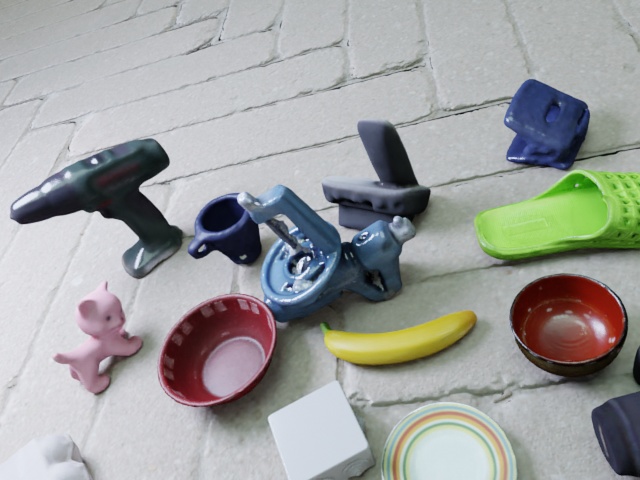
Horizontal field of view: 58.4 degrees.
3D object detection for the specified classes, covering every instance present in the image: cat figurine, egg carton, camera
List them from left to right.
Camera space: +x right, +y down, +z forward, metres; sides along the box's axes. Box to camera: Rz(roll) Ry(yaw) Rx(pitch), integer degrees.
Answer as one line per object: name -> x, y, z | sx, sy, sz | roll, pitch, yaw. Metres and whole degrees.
egg carton -> -0.341, 0.305, 0.667 | 0.150, 0.070, 0.107 | -40, 46, -15
cat figurine -> -0.310, 0.126, 0.786 | 0.067, 0.118, 0.128 | 16, 57, 34
camera -> 0.314, 0.144, 0.509 | 0.136, 0.101, 0.143 | -17, 45, 8

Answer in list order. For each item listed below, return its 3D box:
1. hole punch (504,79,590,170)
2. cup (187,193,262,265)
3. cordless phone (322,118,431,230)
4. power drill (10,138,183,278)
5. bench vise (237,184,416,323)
hole punch -> 0.320, -0.166, 0.804 | 0.100, 0.091, 0.109 | 14, 56, 33
cup -> -0.133, 0.002, 0.841 | 0.091, 0.095, 0.118 | 25, 62, 38
cordless phone -> 0.065, -0.100, 0.785 | 0.147, 0.185, 0.094 | 8, 53, 29
power drill -> -0.313, -0.042, 0.879 | 0.230, 0.209, 0.075 | -41, 46, -16
bench vise -> 0.001, -0.004, 0.698 | 0.207, 0.220, 0.121 | -32, 45, -7
